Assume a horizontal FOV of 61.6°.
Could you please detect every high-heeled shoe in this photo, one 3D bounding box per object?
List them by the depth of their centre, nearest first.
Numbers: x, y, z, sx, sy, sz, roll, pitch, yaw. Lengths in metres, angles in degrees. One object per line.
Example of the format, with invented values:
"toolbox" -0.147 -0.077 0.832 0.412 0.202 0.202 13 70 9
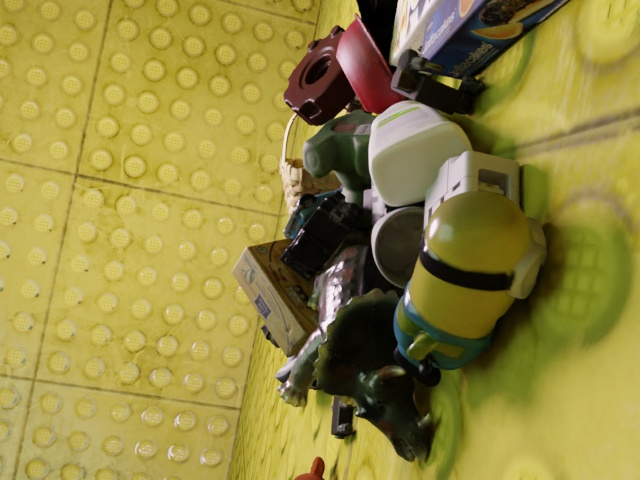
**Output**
"high-heeled shoe" 0.090 -0.326 0.781 0.145 0.086 0.248 -68 -28 -47

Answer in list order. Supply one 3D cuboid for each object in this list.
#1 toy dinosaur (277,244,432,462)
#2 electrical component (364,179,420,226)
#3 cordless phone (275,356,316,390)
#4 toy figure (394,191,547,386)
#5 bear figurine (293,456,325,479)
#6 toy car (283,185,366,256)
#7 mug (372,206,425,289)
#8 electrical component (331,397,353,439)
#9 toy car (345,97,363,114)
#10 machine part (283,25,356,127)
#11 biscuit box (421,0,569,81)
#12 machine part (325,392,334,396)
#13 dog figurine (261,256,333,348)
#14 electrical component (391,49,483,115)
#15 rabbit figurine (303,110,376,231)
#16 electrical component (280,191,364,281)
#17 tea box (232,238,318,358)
"toy dinosaur" 0.047 0.079 0.670 0.405 0.131 0.192 -86 22 -56
"electrical component" 0.092 -0.051 0.698 0.119 0.048 0.074 173 97 -83
"cordless phone" -0.020 0.189 1.024 0.146 0.089 0.184 127 157 -70
"toy figure" 0.104 0.044 0.422 0.180 0.089 0.082 113 158 -43
"bear figurine" -0.032 0.384 0.726 0.196 0.132 0.120 -133 58 -71
"toy car" 0.025 -0.025 0.902 0.103 0.161 0.109 51 134 25
"mug" 0.099 0.013 0.572 0.107 0.081 0.109 -87 -28 -81
"electrical component" 0.032 0.262 0.798 0.094 0.021 0.063 124 155 -66
"toy car" 0.072 -0.260 1.088 0.202 0.053 0.089 108 180 -54
"machine part" 0.010 -0.282 0.929 0.179 0.056 0.179 -30 44 34
"biscuit box" 0.158 -0.216 0.500 0.202 0.059 0.062 153 128 -78
"machine part" 0.034 0.179 0.844 0.084 0.039 0.138 -131 54 -72
"dog figurine" -0.021 0.093 0.981 0.121 0.172 0.190 34 119 35
"electrical component" 0.120 -0.163 0.563 0.078 0.102 0.045 -114 44 -61
"rabbit figurine" 0.051 -0.101 0.827 0.159 0.121 0.170 -75 -22 -54
"electrical component" -0.002 -0.002 0.775 0.115 0.058 0.134 -50 1 -14
"tea box" -0.048 0.084 0.828 0.170 0.098 0.068 53 131 25
